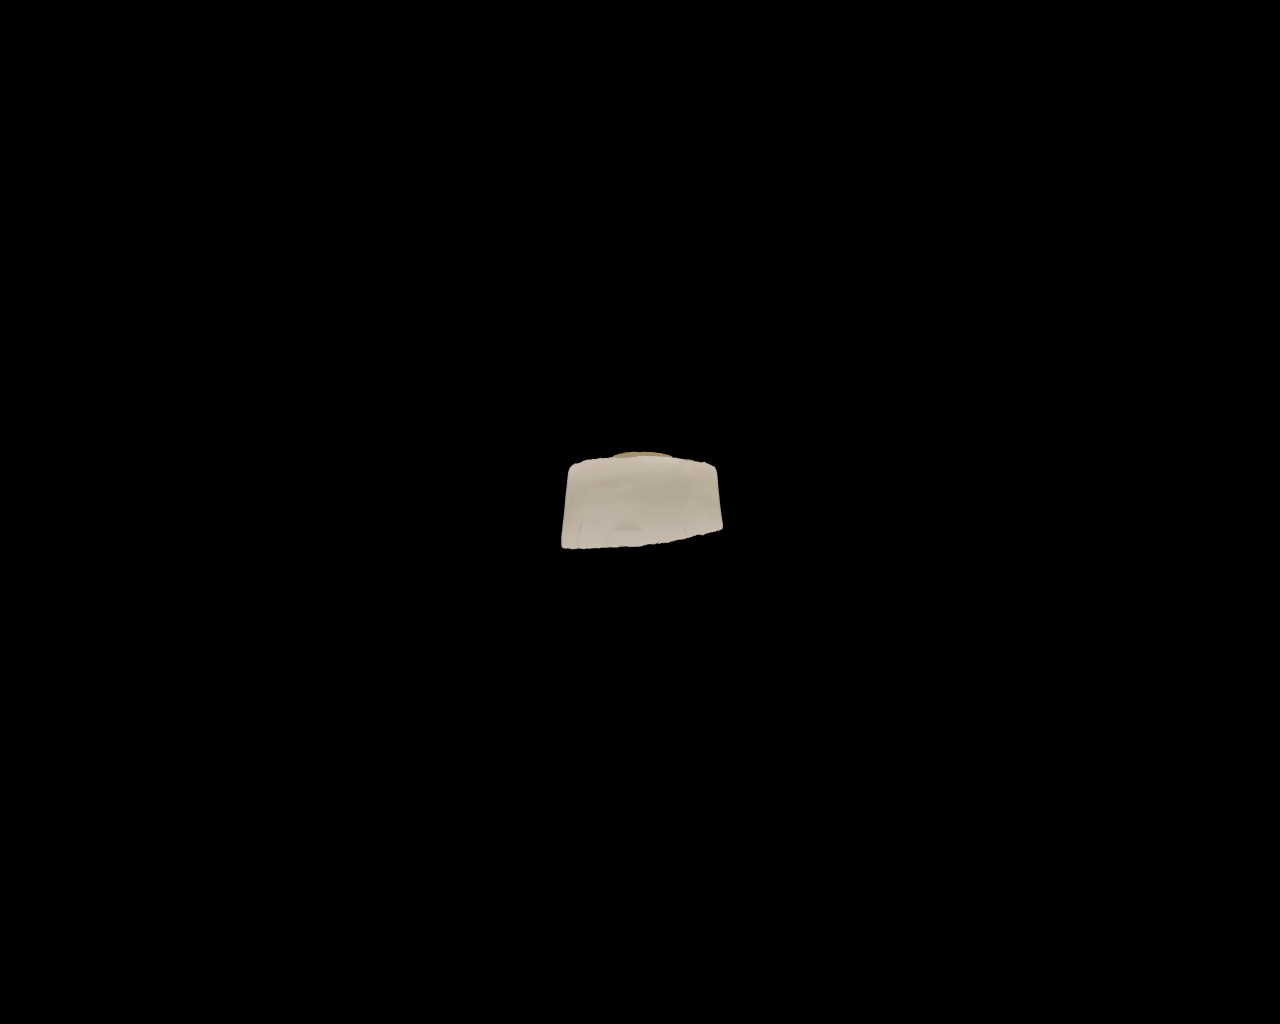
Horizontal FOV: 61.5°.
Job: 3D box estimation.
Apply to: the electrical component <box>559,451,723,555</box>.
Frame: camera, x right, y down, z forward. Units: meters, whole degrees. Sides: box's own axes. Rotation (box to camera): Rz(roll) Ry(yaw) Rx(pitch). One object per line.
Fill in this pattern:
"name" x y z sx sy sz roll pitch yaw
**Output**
"electrical component" 0.001 -0.003 0.650 0.099 0.064 0.099 0 -7 0
